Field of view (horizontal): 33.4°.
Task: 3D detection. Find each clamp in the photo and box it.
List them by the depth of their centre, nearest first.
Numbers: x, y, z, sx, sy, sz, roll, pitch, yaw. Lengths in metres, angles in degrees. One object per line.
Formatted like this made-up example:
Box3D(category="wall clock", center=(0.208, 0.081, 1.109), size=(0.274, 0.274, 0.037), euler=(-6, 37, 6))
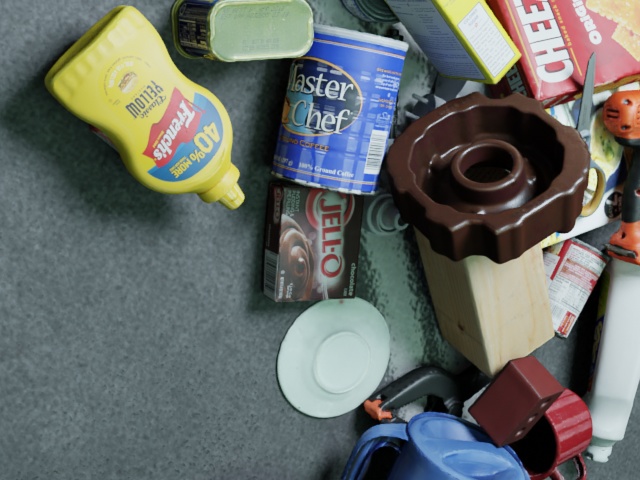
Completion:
Box3D(category="clamp", center=(0.143, 0.173, 1.158), size=(0.209, 0.036, 0.164), euler=(12, 96, -34))

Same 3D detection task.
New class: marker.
Box3D(category="marker", center=(0.069, -0.145, 1.046), size=(0.020, 0.020, 0.121), euler=(-4, 104, -28))

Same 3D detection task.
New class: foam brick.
Box3D(category="foam brick", center=(0.201, 0.164, 1.093), size=(0.052, 0.051, 0.078), euler=(-4, 135, -49))

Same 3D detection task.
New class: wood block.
Box3D(category="wood block", center=(0.163, 0.027, 1.067), size=(0.090, 0.091, 0.206), euler=(-32, 133, -15))

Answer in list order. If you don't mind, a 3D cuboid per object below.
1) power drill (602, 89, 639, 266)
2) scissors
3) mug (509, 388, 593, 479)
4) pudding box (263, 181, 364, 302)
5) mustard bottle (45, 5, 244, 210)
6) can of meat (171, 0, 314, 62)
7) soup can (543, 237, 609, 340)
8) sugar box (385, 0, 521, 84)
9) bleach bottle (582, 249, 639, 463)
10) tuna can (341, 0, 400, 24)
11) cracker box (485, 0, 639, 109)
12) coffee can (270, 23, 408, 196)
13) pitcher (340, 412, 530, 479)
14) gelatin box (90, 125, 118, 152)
Box3D(category="power drill", center=(0.374, -0.072, 1.130), size=(0.184, 0.057, 0.188), euler=(-6, 104, -24))
Box3D(category="scissors", center=(0.238, -0.085, 1.039), size=(0.096, 0.016, 0.201), euler=(-31, 137, -6))
Box3D(category="mug", center=(0.247, 0.215, 1.153), size=(0.081, 0.117, 0.093), euler=(-11, 150, -44))
Box3D(category="pudding box", center=(-0.007, 0.001, 1.031), size=(0.089, 0.039, 0.113), euler=(-1, 103, -29))
Box3D(category="mustard bottle", center=(-0.130, -0.095, 0.892), size=(0.096, 0.058, 0.191), euler=(-47, 117, -9))
Box3D(category="can of meat", center=(-0.066, -0.185, 0.924), size=(0.101, 0.084, 0.057), euler=(-9, 107, -26))
Box3D(category="soup can", center=(0.263, 0.050, 1.173), size=(0.068, 0.069, 0.102), euler=(29, 89, -31))
Box3D(category="sugar box", center=(0.099, -0.220, 0.958), size=(0.048, 0.093, 0.176), euler=(-46, 119, -12))
Box3D(category="bleach bottle", center=(0.339, 0.135, 1.219), size=(0.068, 0.102, 0.251), euler=(9, 101, 7))
Box3D(category="tuna can", center=(0.058, -0.247, 1.004), size=(0.086, 0.034, 0.086), euler=(-7, 106, -27))
Box3D(category="cracker box", center=(0.253, -0.226, 1.057), size=(0.213, 0.072, 0.164), euler=(-18, 84, -25))
Box3D(category="coffee can", center=(0.017, -0.119, 0.975), size=(0.102, 0.103, 0.140), euler=(6, 100, -29))
Box3D(category="pitcher", center=(0.096, 0.305, 1.100), size=(0.144, 0.149, 0.243), euler=(2, 118, -48))
Box3D(category="gelatin box", center=(-0.145, -0.098, 0.936), size=(0.089, 0.030, 0.073), euler=(42, 82, -30))
